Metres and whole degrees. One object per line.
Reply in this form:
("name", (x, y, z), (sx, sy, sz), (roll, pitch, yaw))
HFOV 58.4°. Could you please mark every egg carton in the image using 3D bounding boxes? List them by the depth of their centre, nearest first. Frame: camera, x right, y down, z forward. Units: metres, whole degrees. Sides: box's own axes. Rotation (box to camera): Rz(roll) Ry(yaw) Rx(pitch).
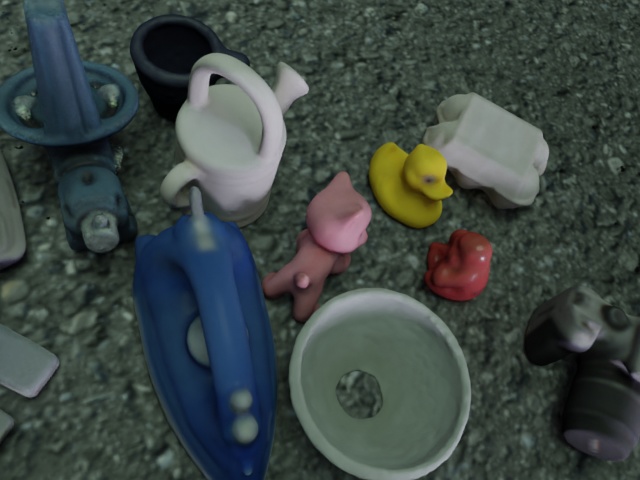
("egg carton", (0.196, -0.106, 0.681), (0.150, 0.069, 0.107), (28, 61, -1))

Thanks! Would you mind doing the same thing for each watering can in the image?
("watering can", (-0.080, -0.101, 0.533), (0.101, 0.194, 0.173), (20, 62, -5))

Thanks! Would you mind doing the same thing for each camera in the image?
("camera", (0.283, 0.135, 0.572), (0.143, 0.100, 0.137), (33, 61, 2))

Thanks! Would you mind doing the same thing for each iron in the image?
("iron", (-0.082, 0.088, 0.472), (0.119, 0.141, 0.258), (-12, 69, -20))

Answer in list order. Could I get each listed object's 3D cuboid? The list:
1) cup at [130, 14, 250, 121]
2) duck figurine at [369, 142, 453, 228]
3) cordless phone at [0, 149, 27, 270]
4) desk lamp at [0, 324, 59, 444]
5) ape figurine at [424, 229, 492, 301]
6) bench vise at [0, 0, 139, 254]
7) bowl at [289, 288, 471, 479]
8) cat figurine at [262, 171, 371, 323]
("cup", (-0.137, -0.172, 0.608), (0.118, 0.095, 0.091), (2, 65, -14))
("duck figurine", (0.105, -0.073, 0.631), (0.078, 0.086, 0.104), (-30, 76, -25))
("cordless phone", (-0.309, -0.060, 0.456), (0.094, 0.185, 0.147), (-19, 71, -22))
("desk lamp", (-0.307, 0.047, 0.389), (0.203, 0.213, 0.118), (28, 61, -1))
("ape figurine", (0.148, 0.021, 0.595), (0.078, 0.092, 0.076), (-31, 76, -25))
("bench vise", (-0.198, -0.103, 0.487), (0.122, 0.219, 0.207), (-33, 77, -26))
("bowl", (0.047, 0.133, 0.523), (0.168, 0.074, 0.167), (6, 64, -12))
("cat figurine", (0.005, 0.002, 0.550), (0.067, 0.117, 0.128), (32, 61, 2))
